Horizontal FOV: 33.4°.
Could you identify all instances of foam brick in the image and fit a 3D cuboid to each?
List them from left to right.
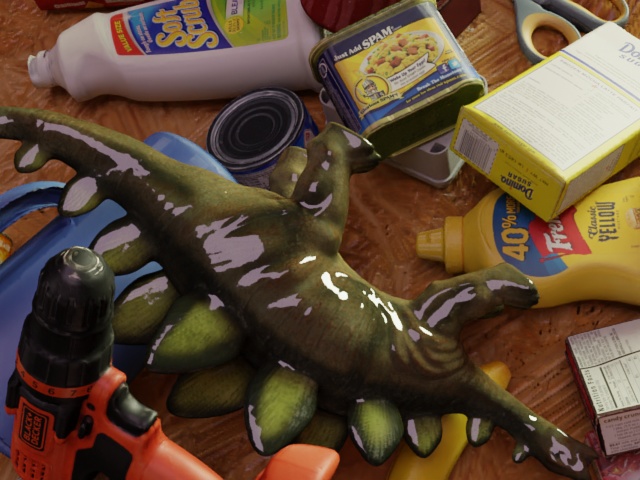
[{"bbox_3d":[0.084,-0.202,0.862,0.078,0.051,0.053,39,78,25],"label":"foam brick"}]

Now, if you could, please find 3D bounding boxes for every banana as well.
[{"bbox_3d":[0.075,0.167,0.699,0.069,0.037,0.197,15,69,0],"label":"banana"}]

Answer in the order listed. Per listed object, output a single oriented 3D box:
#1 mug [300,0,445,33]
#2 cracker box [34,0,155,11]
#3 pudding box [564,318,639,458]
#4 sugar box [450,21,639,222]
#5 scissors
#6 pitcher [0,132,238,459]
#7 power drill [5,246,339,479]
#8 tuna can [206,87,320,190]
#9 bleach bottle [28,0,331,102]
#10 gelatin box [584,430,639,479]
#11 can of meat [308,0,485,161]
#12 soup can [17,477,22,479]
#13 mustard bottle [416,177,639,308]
[{"bbox_3d":[0.043,-0.201,0.793,0.117,0.082,0.093,9,45,-10],"label":"mug"},{"bbox_3d":[-0.168,-0.312,0.954,0.164,0.072,0.213,0,64,10],"label":"cracker box"},{"bbox_3d":[0.221,0.086,0.679,0.113,0.039,0.090,-17,28,9],"label":"pudding box"},{"bbox_3d":[0.185,-0.088,0.757,0.175,0.048,0.093,-30,59,-34],"label":"sugar box"},{"bbox_3d":[0.148,-0.198,0.868,0.202,0.016,0.096,24,72,21],"label":"scissors"},{"bbox_3d":[-0.163,0.032,0.744,0.145,0.149,0.242,40,70,7],"label":"pitcher"},{"bbox_3d":[-0.086,0.105,0.590,0.188,0.185,0.057,30,43,10],"label":"power drill"},{"bbox_3d":[-0.045,-0.077,0.826,0.086,0.033,0.086,-14,50,17],"label":"tuna can"},{"bbox_3d":[-0.117,-0.152,0.873,0.251,0.068,0.102,-8,58,9],"label":"bleach bottle"},{"bbox_3d":[0.224,0.146,0.680,0.089,0.030,0.073,-18,63,3],"label":"gelatin box"},{"bbox_3d":[0.056,-0.113,0.757,0.102,0.057,0.084,-26,65,-2],"label":"can of meat"},{"bbox_3d":[-0.165,0.196,0.694,0.068,0.102,0.068,-4,64,9],"label":"soup can"},{"bbox_3d":[0.163,0.002,0.745,0.192,0.058,0.096,-2,55,11],"label":"mustard bottle"}]
